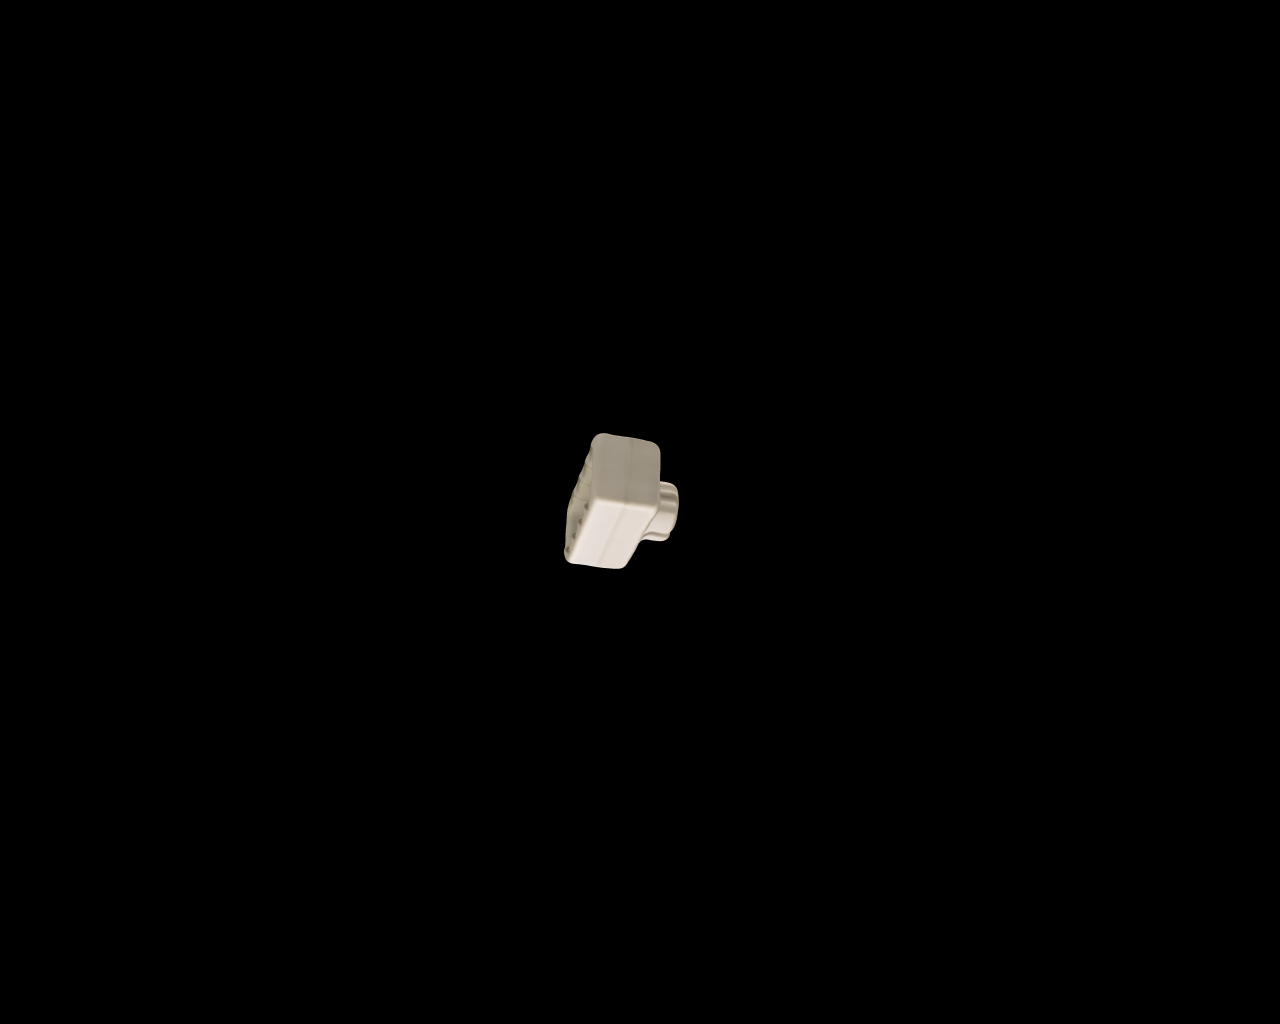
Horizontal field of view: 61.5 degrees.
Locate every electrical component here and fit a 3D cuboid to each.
[{"bbox_3d":[0.001,-0.003,0.650,0.076,0.047,0.083,8,-31,-13],"label":"electrical component"}]
